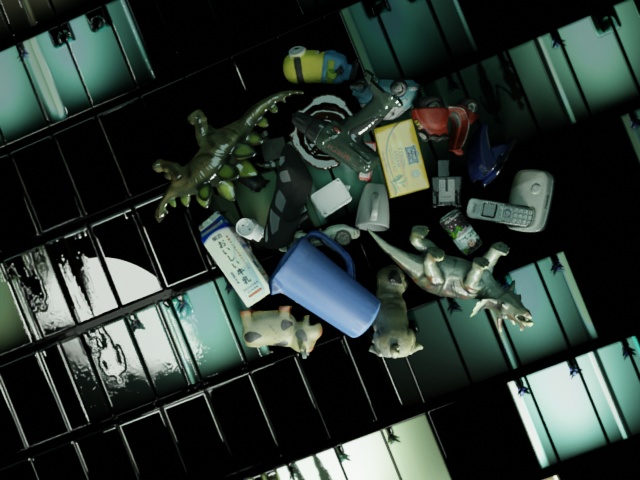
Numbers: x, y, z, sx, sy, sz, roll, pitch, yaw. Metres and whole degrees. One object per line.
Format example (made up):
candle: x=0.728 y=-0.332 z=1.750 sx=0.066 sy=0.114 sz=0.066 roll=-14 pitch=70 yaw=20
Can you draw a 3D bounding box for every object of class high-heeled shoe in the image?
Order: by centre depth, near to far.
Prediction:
high-heeled shoe: x=-0.092 y=-0.100 z=1.276 sx=0.145 sy=0.086 sz=0.249 roll=-33 pitch=53 yaw=32

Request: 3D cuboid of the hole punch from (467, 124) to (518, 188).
hole punch: x=0.383 y=-0.195 z=1.244 sx=0.092 sy=0.142 sz=0.115 roll=27 pitch=79 yaw=1

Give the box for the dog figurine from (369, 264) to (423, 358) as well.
dog figurine: x=0.167 y=0.162 z=1.246 sx=0.121 sy=0.172 sz=0.190 roll=-6 pitch=98 yaw=-7

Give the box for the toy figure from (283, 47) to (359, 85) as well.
toy figure: x=0.001 y=-0.411 z=1.288 sx=0.180 sy=0.082 sz=0.089 roll=11 pitch=89 yaw=1

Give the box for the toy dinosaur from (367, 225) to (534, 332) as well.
toy dinosaur: x=0.301 y=0.082 z=1.255 sx=0.405 sy=0.131 sz=0.192 roll=18 pitch=130 yaw=18

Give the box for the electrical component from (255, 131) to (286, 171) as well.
electrical component: x=-0.118 y=-0.217 z=1.316 sx=0.078 sy=0.045 sz=0.102 roll=-7 pitch=90 yaw=6

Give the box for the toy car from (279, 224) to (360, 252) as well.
toy car: x=-0.003 y=-0.004 z=1.297 sx=0.202 sy=0.073 sz=0.056 roll=-11 pitch=91 yaw=4

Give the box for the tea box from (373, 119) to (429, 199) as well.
tea box: x=0.192 y=-0.192 z=1.285 sx=0.098 sy=0.068 sz=0.169 roll=-16 pitch=89 yaw=5

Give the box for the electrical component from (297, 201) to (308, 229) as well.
electrical component: x=-0.062 y=-0.077 z=1.326 sx=0.063 sy=0.021 sz=0.094 roll=-28 pitch=89 yaw=3

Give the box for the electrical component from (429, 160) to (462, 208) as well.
electrical component: x=0.302 y=-0.135 z=1.289 sx=0.075 sy=0.048 sz=0.119 roll=3 pitch=93 yaw=3

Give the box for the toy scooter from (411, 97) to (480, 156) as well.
toy scooter: x=0.296 y=-0.266 z=1.263 sx=0.184 sy=0.075 sz=0.135 roll=-3 pitch=100 yaw=-22

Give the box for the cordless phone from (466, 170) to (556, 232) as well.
cordless phone: x=0.445 y=-0.099 z=1.264 sx=0.184 sy=0.088 sz=0.146 roll=11 pitch=92 yaw=8

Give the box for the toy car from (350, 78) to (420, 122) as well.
toy car: x=0.153 y=-0.331 z=1.270 sx=0.162 sy=0.109 sz=0.102 roll=4 pitch=109 yaw=12

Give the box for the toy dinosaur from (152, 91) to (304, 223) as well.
toy dinosaur: x=-0.238 y=-0.207 z=1.274 sx=0.199 sy=0.105 sz=0.471 roll=45 pitch=102 yaw=16

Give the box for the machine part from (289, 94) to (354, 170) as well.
machine part: x=0.015 y=-0.259 z=1.302 sx=0.179 sy=0.056 sz=0.179 roll=0 pitch=92 yaw=4

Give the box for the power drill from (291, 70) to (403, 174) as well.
power drill: x=0.068 y=-0.277 z=1.210 sx=0.232 sy=0.086 sz=0.207 roll=44 pitch=106 yaw=10

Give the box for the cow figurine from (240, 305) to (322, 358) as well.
cow figurine: x=-0.091 y=0.223 z=1.304 sx=0.195 sy=0.085 sz=0.127 roll=-4 pitch=85 yaw=2

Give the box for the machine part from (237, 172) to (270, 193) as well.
machine part: x=-0.191 y=-0.167 z=1.324 sx=0.139 sy=0.039 sz=0.084 roll=36 pitch=84 yaw=12

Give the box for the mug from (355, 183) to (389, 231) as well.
mug: x=0.126 y=-0.083 z=1.277 sx=0.081 sy=0.109 sz=0.107 roll=2 pitch=78 yaw=9
